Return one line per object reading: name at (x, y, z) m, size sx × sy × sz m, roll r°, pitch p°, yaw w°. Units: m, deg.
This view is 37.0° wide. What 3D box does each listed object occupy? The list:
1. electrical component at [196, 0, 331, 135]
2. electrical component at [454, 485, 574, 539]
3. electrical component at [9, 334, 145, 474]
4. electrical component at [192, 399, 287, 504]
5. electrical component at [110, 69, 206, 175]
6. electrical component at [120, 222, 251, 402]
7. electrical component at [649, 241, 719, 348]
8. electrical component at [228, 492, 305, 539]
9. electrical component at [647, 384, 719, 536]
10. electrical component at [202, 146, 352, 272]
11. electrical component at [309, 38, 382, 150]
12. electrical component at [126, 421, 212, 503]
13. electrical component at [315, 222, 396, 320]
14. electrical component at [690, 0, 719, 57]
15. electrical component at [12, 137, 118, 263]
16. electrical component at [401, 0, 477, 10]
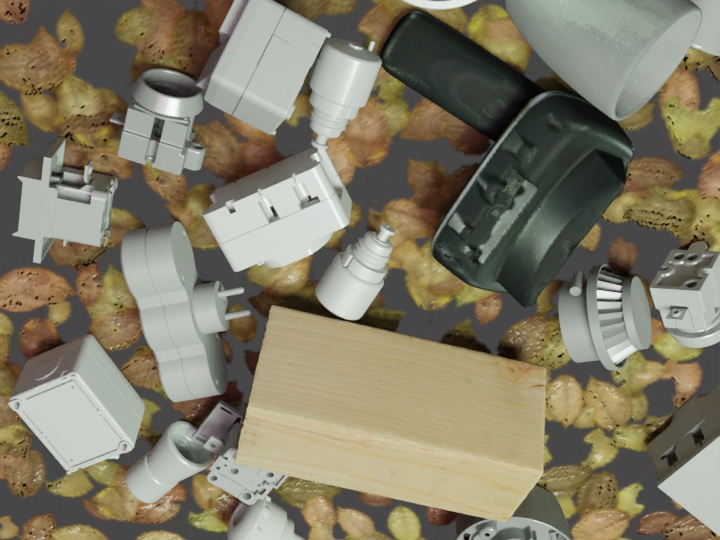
electrical component at (-0.066, -0.130, 0.689) m, size 0.061 × 0.096 × 0.061 m, roll 26°, pitch 84°, yaw -10°
electrical component at (0.123, 0.219, 0.859) m, size 0.099 × 0.064 × 0.099 m, roll 1°, pitch 116°, yaw 2°
electrical component at (-0.210, 0.105, 0.824) m, size 0.062 × 0.061 × 0.096 m, roll -22°, pitch 119°, yaw 14°
electrical component at (-0.088, 0.143, 0.832) m, size 0.081 × 0.063 × 0.042 m, roll 33°, pitch 113°, yaw -13°
electrical component at (-0.134, -0.102, 0.728) m, size 0.066 × 0.048 × 0.055 m, roll 17°, pitch 122°, yaw -6°
electrical component at (-0.118, 0.029, 0.785) m, size 0.074 × 0.052 × 0.138 m, roll -11°, pitch 115°, yaw 7°
electrical component at (0.238, 0.022, 0.767) m, size 0.048 × 0.066 × 0.055 m, roll 4°, pitch 131°, yaw 40°
electrical component at (-0.073, 0.213, 0.876) m, size 0.062 × 0.048 × 0.048 m, roll 36°, pitch 112°, yaw -21°
electrical component at (0.322, 0.116, 0.805) m, size 0.105 × 0.060 × 0.186 m, roll 38°, pitch 111°, yaw -15°
electrical component at (-0.055, -0.040, 0.751) m, size 0.089 × 0.050 × 0.055 m, roll -22°, pitch 112°, yaw 12°
electrical component at (-0.015, -0.118, 0.718) m, size 0.040 × 0.040 × 0.078 m, roll 19°, pitch 115°, yaw -7°
electrical component at (-0.155, 0.155, 0.854) m, size 0.044 × 0.044 × 0.065 m, roll 42°, pitch 115°, yaw -16°
electrical component at (0.000, 0.000, 0.773) m, size 0.040 × 0.040 × 0.078 m, roll 29°, pitch 113°, yaw -11°
electrical component at (0.223, -0.174, 0.682) m, size 0.044 × 0.044 × 0.065 m, roll 19°, pitch 110°, yaw -7°
electrical component at (-0.206, -0.047, 0.759) m, size 0.064 × 0.042 × 0.081 m, roll 12°, pitch 116°, yaw -5°
electrical component at (0.049, -0.212, 0.658) m, size 0.108 × 0.060 × 0.108 m, roll 1°, pitch 116°, yaw 2°
